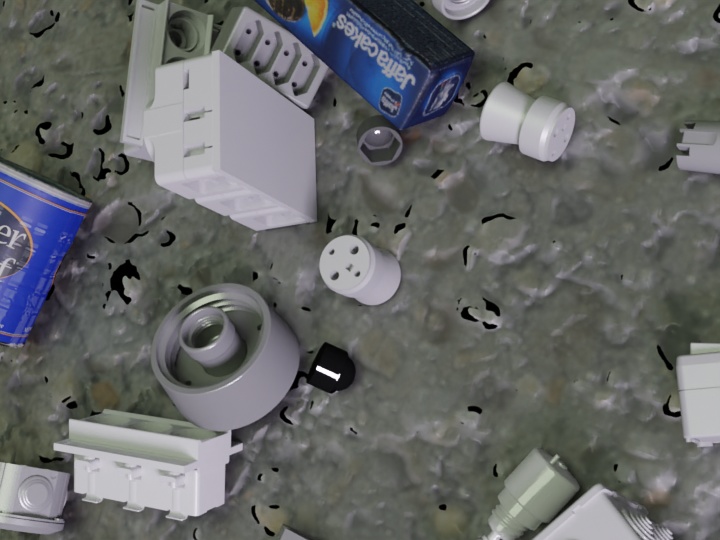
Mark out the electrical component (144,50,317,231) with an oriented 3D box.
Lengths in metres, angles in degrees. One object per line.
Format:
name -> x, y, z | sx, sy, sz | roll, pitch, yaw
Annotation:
electrical component -> -0.094, -0.092, 0.813 | 0.062, 0.150, 0.089 | -8, 76, 23

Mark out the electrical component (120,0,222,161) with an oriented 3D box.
electrical component -> -0.163, -0.154, 0.904 | 0.063, 0.079, 0.121 | -10, 73, 53

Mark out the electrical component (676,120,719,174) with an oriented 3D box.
electrical component -> 0.240, -0.082, 0.719 | 0.046, 0.040, 0.040 | 9, 83, 33

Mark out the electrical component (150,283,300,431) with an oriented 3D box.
electrical component -> -0.107, 0.060, 0.815 | 0.108, 0.060, 0.108 | -12, 51, 15

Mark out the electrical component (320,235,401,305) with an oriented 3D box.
electrical component -> 0.000, 0.000, 0.803 | 0.045, 0.055, 0.045 | -6, 76, 24

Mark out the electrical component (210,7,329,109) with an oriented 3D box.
electrical component -> -0.078, -0.172, 0.872 | 0.047, 0.083, 0.076 | -63, 25, 1

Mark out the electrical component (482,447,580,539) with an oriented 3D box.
electrical component -> 0.113, 0.156, 0.725 | 0.078, 0.040, 0.040 | -49, 64, 7

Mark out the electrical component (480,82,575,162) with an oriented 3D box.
electrical component -> 0.121, -0.106, 0.776 | 0.055, 0.045, 0.045 | 25, 90, 27

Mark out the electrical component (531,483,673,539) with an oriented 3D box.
electrical component -> 0.146, 0.187, 0.671 | 0.100, 0.100, 0.048 | -44, 52, 10

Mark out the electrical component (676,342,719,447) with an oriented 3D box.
electrical component -> 0.250, 0.075, 0.667 | 0.096, 0.062, 0.061 | -8, 75, 23

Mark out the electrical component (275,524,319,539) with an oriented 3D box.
electrical component -> -0.041, 0.224, 0.779 | 0.066, 0.048, 0.055 | 21, 81, 27

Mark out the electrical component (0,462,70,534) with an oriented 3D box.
electrical component -> -0.279, 0.186, 0.879 | 0.080, 0.080, 0.051 | 2, 75, 25

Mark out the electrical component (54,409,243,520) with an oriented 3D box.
electrical component -> -0.164, 0.150, 0.838 | 0.121, 0.079, 0.063 | 4, 96, 26

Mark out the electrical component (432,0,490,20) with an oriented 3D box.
electrical component -> 0.072, -0.226, 0.826 | 0.066, 0.048, 0.055 | -31, 60, 16
